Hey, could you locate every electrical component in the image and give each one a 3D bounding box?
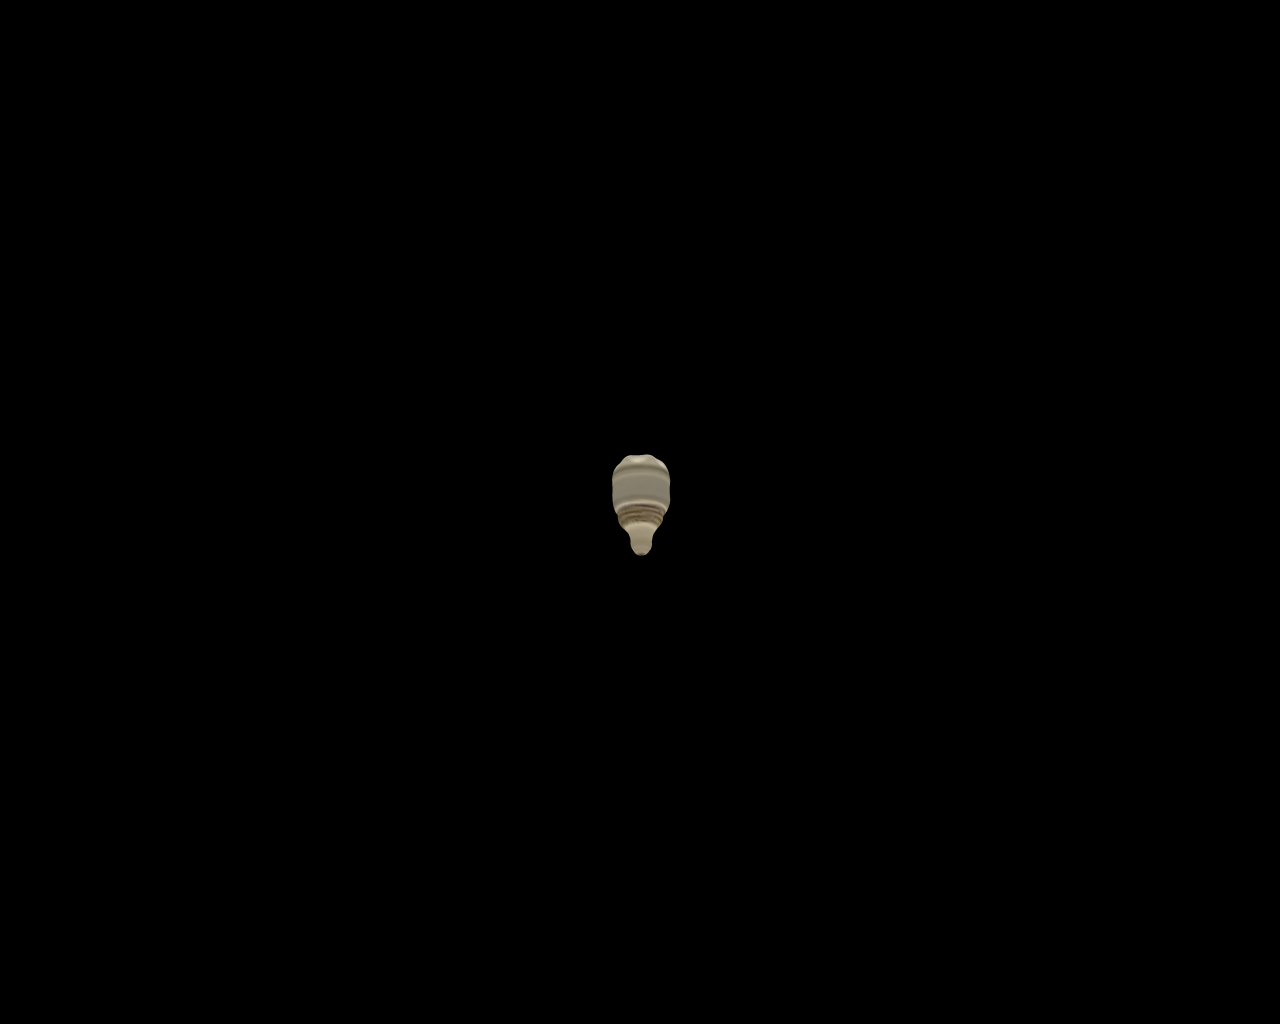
[{"bbox_3d":[0.001,-0.003,0.650,0.035,0.061,0.035,0,-22,0],"label":"electrical component"}]
